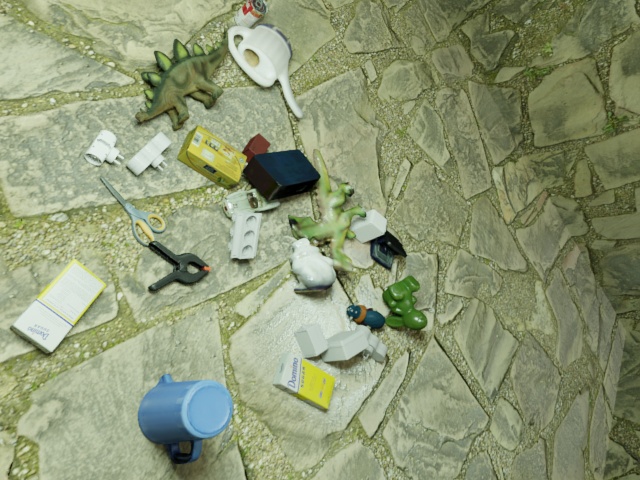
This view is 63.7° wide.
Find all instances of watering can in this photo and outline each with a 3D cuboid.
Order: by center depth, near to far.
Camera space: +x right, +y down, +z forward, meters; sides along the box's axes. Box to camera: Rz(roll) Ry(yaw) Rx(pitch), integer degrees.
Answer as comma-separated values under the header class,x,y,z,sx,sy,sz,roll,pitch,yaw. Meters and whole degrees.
class,x,y,z,sx,sy,sz,roll,pitch,yaw
watering can,-0.154,-0.570,1.682,0.344,0.103,0.229,42,49,-21

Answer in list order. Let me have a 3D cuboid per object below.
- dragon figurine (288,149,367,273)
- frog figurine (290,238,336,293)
class,x,y,z,sx,sy,sz,roll,pitch,yaw
dragon figurine,0.005,-0.083,1.641,0.246,0.120,0.412,-27,83,-37
frog figurine,-0.021,0.072,1.533,0.138,0.122,0.160,-4,87,-24
